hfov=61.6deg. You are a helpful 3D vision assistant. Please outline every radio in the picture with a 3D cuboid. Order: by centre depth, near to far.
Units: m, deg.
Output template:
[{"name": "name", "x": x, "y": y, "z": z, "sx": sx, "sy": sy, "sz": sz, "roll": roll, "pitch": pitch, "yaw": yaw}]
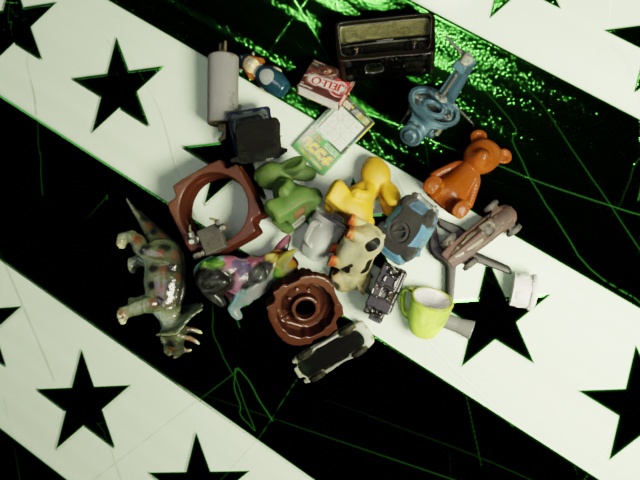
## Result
[{"name": "radio", "x": 0.150, "y": -0.442, "z": 1.237, "sx": 0.230, "sy": 0.073, "sz": 0.131, "roll": -3, "pitch": 62, "yaw": 9}]

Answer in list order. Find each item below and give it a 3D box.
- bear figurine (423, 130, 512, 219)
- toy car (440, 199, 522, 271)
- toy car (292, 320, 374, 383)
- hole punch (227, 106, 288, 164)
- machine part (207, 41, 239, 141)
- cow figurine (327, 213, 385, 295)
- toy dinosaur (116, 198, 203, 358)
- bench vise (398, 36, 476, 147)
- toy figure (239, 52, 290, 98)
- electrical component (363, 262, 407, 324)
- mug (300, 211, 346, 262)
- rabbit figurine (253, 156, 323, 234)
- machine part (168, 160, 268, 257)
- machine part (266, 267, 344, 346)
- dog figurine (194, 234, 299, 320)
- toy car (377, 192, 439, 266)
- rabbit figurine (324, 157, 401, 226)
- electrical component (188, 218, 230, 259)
[{"name": "bear figurine", "x": 0.330, "y": -0.149, "z": 1.188, "sx": 0.120, "sy": 0.132, "sz": 0.196, "roll": 44, "pitch": 100, "yaw": 5}, {"name": "toy car", "x": 0.356, "y": -0.012, "z": 1.185, "sx": 0.202, "sy": 0.053, "sz": 0.089, "roll": -33, "pitch": 79, "yaw": -17}, {"name": "toy car", "x": 0.029, "y": 0.259, "z": 1.245, "sx": 0.202, "sy": 0.056, "sz": 0.073, "roll": -32, "pitch": 89, "yaw": 7}, {"name": "hole punch", "x": -0.156, "y": -0.250, "z": 1.274, "sx": 0.142, "sy": 0.115, "sz": 0.092, "roll": -16, "pitch": 45, "yaw": -19}, {"name": "machine part", "x": -0.236, "y": -0.363, "z": 1.307, "sx": 0.079, "sy": 0.079, "sz": 0.243, "roll": 0, "pitch": 87, "yaw": 9}, {"name": "cow figurine", "x": 0.083, "y": 0.045, "z": 1.202, "sx": 0.127, "sy": 0.085, "sz": 0.194, "roll": 22, "pitch": 129, "yaw": -7}, {"name": "toy dinosaur", "x": -0.380, "y": 0.083, "z": 1.292, "sx": 0.192, "sy": 0.131, "sz": 0.404, "roll": -5, "pitch": 81, "yaw": -4}, {"name": "bench vise", "x": 0.265, "y": -0.303, "z": 1.145, "sx": 0.223, "sy": 0.240, "sz": 0.129, "roll": -32, "pitch": 72, "yaw": -36}, {"name": "toy figure", "x": -0.141, "y": -0.408, "z": 1.309, "sx": 0.154, "sy": 0.057, "sz": 0.064, "roll": 39, "pitch": 72, "yaw": 11}, {"name": "electrical component", "x": 0.146, "y": 0.120, "z": 1.204, "sx": 0.058, "sy": 0.115, "sz": 0.134, "roll": 23, "pitch": 91, "yaw": 14}, {"name": "mug", "x": -0.003, "y": -0.004, "z": 1.241, "sx": 0.081, "sy": 0.109, "sz": 0.107, "roll": 32, "pitch": 102, "yaw": 22}, {"name": "rabbit figurine", "x": -0.085, "y": -0.128, "z": 1.257, "sx": 0.159, "sy": 0.121, "sz": 0.170, "roll": -41, "pitch": 67, "yaw": 4}, {"name": "machine part", "x": -0.243, "y": -0.071, "z": 1.290, "sx": 0.201, "sy": 0.087, "sz": 0.201, "roll": -29, "pitch": 83, "yaw": 8}, {"name": "machine part", "x": -0.036, "y": 0.152, "z": 1.227, "sx": 0.179, "sy": 0.056, "sz": 0.179, "roll": -3, "pitch": 108, "yaw": -10}, {"name": "dog figurine", "x": -0.156, "y": 0.062, "z": 1.239, "sx": 0.219, "sy": 0.109, "sz": 0.191, "roll": -42, "pitch": 119, "yaw": 7}, {"name": "toy car", "x": 0.203, "y": -0.029, "z": 1.199, "sx": 0.109, "sy": 0.103, "sz": 0.161, "roll": 41, "pitch": 114, "yaw": 21}, {"name": "rabbit figurine", "x": 0.109, "y": -0.113, "z": 1.227, "sx": 0.162, "sy": 0.121, "sz": 0.173, "roll": 28, "pitch": 72, "yaw": 16}, {"name": "electrical component", "x": -0.253, "y": -0.007, "z": 1.221, "sx": 0.102, "sy": 0.045, "sz": 0.078, "roll": -17, "pitch": 82, "yaw": 7}]
